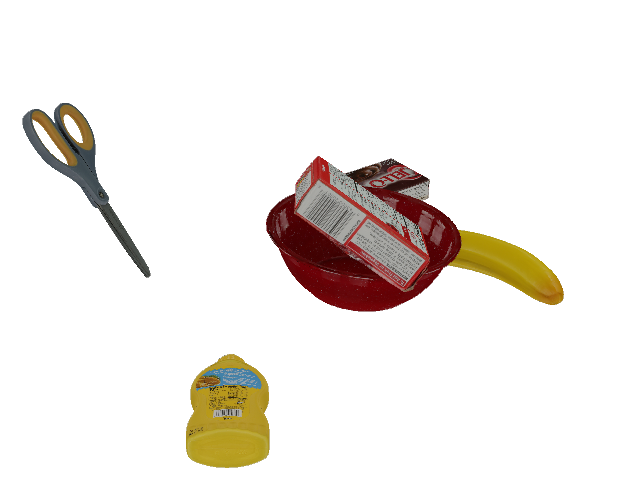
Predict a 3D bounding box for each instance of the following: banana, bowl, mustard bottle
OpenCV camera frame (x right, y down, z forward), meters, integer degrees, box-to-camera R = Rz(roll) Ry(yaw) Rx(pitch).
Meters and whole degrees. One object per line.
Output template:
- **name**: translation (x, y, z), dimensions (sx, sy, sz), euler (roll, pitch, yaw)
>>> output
- **banana**: translation (0.159, 0.023, 1.047), dimensions (0.198, 0.037, 0.069), euler (14, 41, 36)
- **bowl**: translation (0.034, 0.012, 0.891), dimensions (0.162, 0.055, 0.162), euler (4, 29, -2)
- **mustard bottle**: translation (-0.111, 0.196, 1.297), dimensions (0.096, 0.058, 0.191), euler (-2, 27, -2)

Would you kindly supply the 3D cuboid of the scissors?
- **scissors**: translation (-0.226, -0.061, 1.094), dimensions (0.016, 0.201, 0.096), euler (-26, 27, 27)

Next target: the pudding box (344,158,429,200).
- **pudding box**: translation (0.092, -0.079, 1.593), dimensions (0.113, 0.039, 0.090), euler (-22, 35, -30)

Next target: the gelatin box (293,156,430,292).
- **gelatin box**: translation (0.025, -0.011, 0.678), dimensions (0.089, 0.030, 0.073), euler (36, 13, -10)
